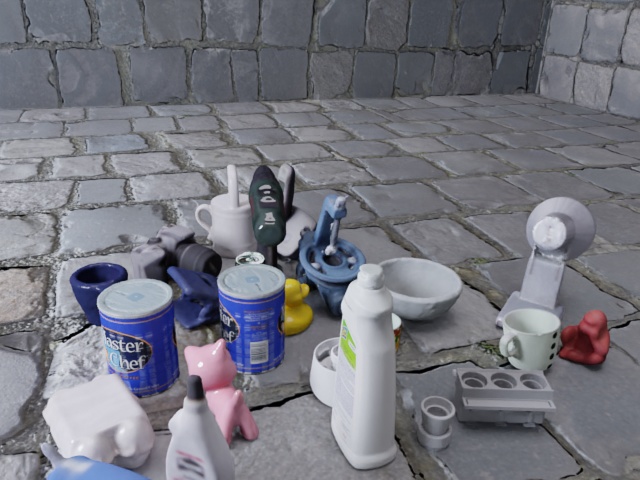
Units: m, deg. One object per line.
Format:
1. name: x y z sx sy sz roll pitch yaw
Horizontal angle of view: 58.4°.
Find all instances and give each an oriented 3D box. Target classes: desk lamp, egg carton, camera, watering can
1. desk lamp: 0.410 0.039 1.027 0.117 0.214 0.204 16 28 28
2. egg carton: -0.275 0.232 0.715 0.107 0.069 0.149 -17 30 -35
3. camera: -0.271 0.034 1.117 0.136 0.101 0.143 17 28 29
4. watering can: -0.177 -0.069 1.239 0.173 0.194 0.100 -12 28 -28

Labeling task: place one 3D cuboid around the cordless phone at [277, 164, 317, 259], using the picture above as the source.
1. cordless phone: -0.063 -0.063 1.248 0.094 0.185 0.147 -13 29 -31

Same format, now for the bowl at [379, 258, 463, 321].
1. bowl: 0.171 0.100 1.042 0.167 0.075 0.167 2 24 -1

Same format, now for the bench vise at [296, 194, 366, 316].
1. bench vise: 0.000 0.007 1.056 0.122 0.220 0.206 -18 31 -37

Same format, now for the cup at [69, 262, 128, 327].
1. cup: -0.363 0.102 0.965 0.092 0.095 0.117 -13 28 -30

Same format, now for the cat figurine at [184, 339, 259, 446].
1. cat figurine: -0.133 0.191 0.760 0.067 0.118 0.127 -13 29 -31

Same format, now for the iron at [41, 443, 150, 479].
1. iron: -0.159 0.277 0.539 0.257 0.141 0.119 10 26 17

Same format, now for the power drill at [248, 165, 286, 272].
1. power drill: -0.105 -0.016 1.112 0.076 0.208 0.229 -2 25 -10

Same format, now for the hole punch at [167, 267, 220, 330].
1. hole punch: -0.210 0.090 1.009 0.101 0.091 0.108 -13 29 -31

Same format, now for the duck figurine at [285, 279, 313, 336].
1. duck figurine: -0.057 0.110 0.985 0.105 0.086 0.077 -19 32 -39

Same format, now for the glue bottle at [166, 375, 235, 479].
1. glue bottle: -0.135 0.219 0.630 0.078 0.173 0.037 9 25 15

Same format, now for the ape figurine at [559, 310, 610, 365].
1. ape figurine: 0.435 0.154 0.924 0.076 0.092 0.077 -5 25 -15
